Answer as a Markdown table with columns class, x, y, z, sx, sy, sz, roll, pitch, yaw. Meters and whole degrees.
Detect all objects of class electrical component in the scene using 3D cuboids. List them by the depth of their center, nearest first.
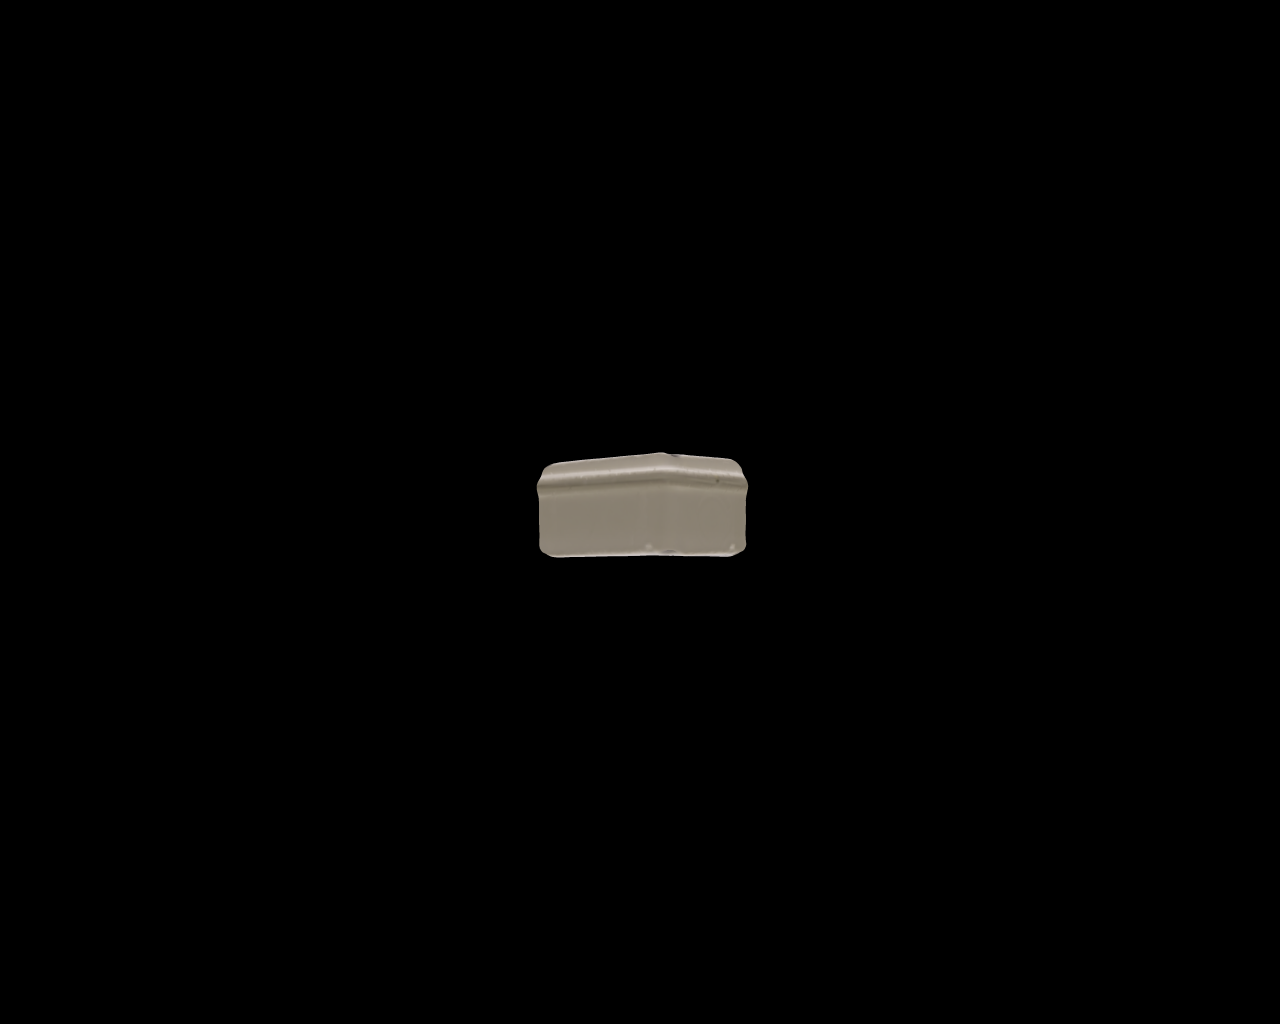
| class | x | y | z | sx | sy | sz | roll | pitch | yaw |
| --- | --- | --- | --- | --- | --- | --- | --- | --- | --- |
| electrical component | 0.001 | -0.003 | 0.650 | 0.113 | 0.057 | 0.078 | -2 | -3 | 40 |
